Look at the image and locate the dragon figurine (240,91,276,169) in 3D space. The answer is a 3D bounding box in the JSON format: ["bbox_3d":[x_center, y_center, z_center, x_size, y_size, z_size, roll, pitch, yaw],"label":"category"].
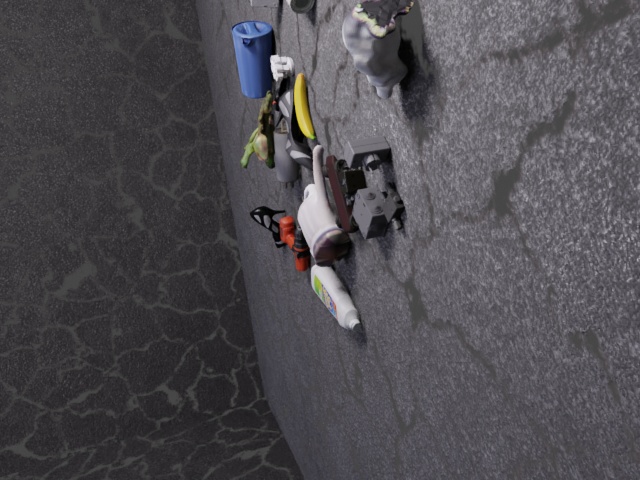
[{"bbox_3d":[-0.177,-0.384,1.719,0.237,0.122,0.421,113,165,-46],"label":"dragon figurine"}]

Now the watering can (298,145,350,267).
[{"bbox_3d":[0.004,-0.071,1.406,0.339,0.104,0.229,99,153,-51],"label":"watering can"}]

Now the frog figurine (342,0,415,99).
[{"bbox_3d":[0.101,-0.339,0.916,0.156,0.123,0.140,88,-165,-56],"label":"frog figurine"}]
